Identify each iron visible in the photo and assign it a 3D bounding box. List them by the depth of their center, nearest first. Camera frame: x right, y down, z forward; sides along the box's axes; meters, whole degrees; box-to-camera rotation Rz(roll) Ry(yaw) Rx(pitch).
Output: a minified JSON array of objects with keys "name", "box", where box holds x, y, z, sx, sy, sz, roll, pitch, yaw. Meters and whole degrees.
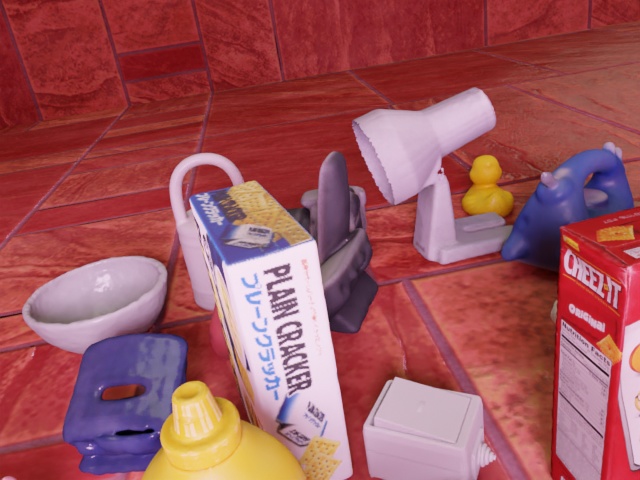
[{"name":"iron","box":[0.334,-0.053,0.717,0.259,0.142,0.118,-29,31,-36]}]

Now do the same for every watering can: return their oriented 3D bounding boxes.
[{"name":"watering can","box":[-0.127,-0.014,0.725,0.101,0.194,0.172,-25,29,-30]}]

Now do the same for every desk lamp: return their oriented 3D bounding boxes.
[{"name":"desk lamp","box":[0.154,-0.083,0.756,0.203,0.214,0.117,-12,25,-7]}]

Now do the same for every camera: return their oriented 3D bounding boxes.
[{"name":"camera","box":[-0.006,-0.029,0.828,0.136,0.101,0.143,-3,25,13]}]

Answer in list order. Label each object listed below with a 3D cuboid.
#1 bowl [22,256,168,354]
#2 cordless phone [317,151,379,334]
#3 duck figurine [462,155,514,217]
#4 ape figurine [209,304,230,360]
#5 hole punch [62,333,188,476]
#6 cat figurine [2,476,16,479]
[{"name":"bowl","box":[-0.260,0.088,0.694,0.167,0.075,0.167,-7,25,4]},{"name":"cordless phone","box":[0.006,0.002,0.656,0.094,0.185,0.148,-1,26,16]},{"name":"duck figurine","box":[0.257,-0.086,0.881,0.077,0.086,0.104,-7,25,3]},{"name":"ape figurine","box":[-0.089,0.081,0.630,0.076,0.092,0.077,-10,25,-3]},{"name":"hole punch","box":[-0.168,0.146,0.518,0.108,0.091,0.101,-7,25,5]},{"name":"cat figurine","box":[-0.229,0.213,0.362,0.067,0.118,0.128,0,26,18]}]
